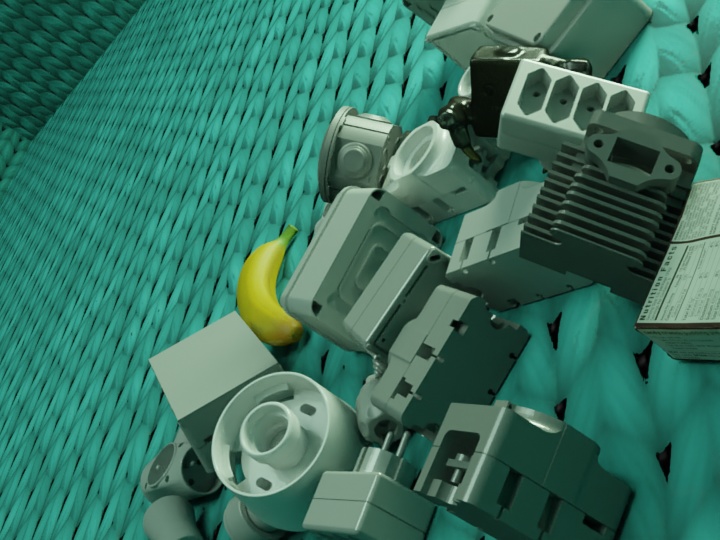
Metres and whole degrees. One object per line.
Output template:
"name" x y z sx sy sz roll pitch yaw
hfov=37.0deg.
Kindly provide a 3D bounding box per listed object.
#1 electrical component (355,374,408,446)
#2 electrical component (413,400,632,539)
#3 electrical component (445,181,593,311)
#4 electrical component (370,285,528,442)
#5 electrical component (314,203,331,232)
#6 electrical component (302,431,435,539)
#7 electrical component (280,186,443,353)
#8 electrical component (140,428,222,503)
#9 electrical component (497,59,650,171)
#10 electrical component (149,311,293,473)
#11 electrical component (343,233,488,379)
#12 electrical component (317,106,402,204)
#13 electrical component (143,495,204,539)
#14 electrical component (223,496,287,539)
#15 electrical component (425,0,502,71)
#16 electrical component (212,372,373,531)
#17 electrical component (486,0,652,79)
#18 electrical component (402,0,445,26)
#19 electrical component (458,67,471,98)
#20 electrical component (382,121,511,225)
"electrical component" 0.013 0.092 0.734 0.035 0.035 0.061 -49 22 15
"electrical component" 0.081 0.102 0.522 0.050 0.089 0.055 -7 53 60
"electrical component" 0.105 -0.018 0.677 0.089 0.050 0.055 -22 41 52
"electrical component" 0.054 0.060 0.677 0.089 0.050 0.056 -58 24 -5
"electrical component" -0.015 -0.039 0.941 0.079 0.043 0.077 -42 30 50
"electrical component" 0.012 0.135 0.666 0.066 0.047 0.076 -15 46 56
"electrical component" 0.000 0.000 0.822 0.057 0.078 0.113 6 65 61
"electrical component" -0.149 0.163 0.938 0.077 0.044 0.079 -27 36 49
"electrical component" 0.134 -0.086 0.692 0.075 0.083 0.047 84 -154 -63
"electrical component" -0.112 0.101 0.898 0.089 0.061 0.150 -30 21 -11
"electrical component" 0.035 0.031 0.735 0.096 0.062 0.061 -56 24 1
"electrical component" 0.000 -0.089 0.873 0.080 0.051 0.080 14 -90 -77
"electrical component" -0.148 0.217 0.874 0.044 0.044 0.065 -56 28 0
"electrical component" -0.065 0.170 0.770 0.055 0.045 0.045 -43 27 30
"electrical component" 0.105 -0.204 0.900 0.061 0.062 0.096 -62 24 -12
"electrical component" -0.048 0.121 0.729 0.099 0.064 0.099 -15 52 20
"electrical component" 0.151 -0.186 0.796 0.078 0.057 0.113 -53 24 8
"electrical component" 0.101 -0.255 0.952 0.113 0.078 0.057 -8 55 60
"electrical component" 0.108 -0.132 0.811 0.048 0.055 0.066 -30 35 45
"electrical component" 0.062 -0.077 0.829 0.089 0.056 0.050 -20 42 54
